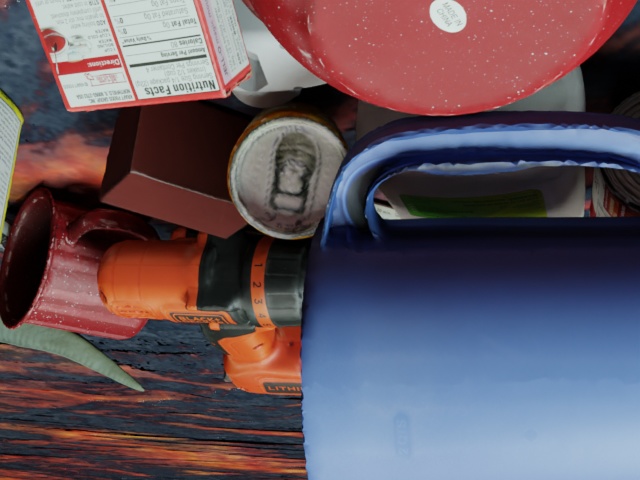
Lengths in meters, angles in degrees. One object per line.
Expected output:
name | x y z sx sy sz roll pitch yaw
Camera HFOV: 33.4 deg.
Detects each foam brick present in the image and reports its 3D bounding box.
foam brick | -0.070 -0.040 0.565 0.078 0.053 0.051 18 156 -25

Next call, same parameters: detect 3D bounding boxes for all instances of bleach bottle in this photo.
bleach bottle | 0.099 -0.015 0.562 0.103 0.068 0.250 0 160 20

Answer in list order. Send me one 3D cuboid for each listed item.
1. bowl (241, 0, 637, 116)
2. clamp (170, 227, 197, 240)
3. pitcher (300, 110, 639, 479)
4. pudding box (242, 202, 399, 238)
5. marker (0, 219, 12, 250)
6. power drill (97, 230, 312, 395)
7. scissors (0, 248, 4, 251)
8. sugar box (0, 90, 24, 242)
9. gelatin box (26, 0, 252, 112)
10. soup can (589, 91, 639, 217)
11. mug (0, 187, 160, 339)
bowl | 0.041 -0.090 0.340 0.162 0.055 0.162 0 145 0
clamp | -0.048 0.039 0.785 0.165 0.036 0.209 -11 156 38
pitcher | 0.116 0.040 0.403 0.243 0.145 0.149 -4 157 11
pudding box | -0.004 0.001 0.668 0.113 0.039 0.090 12 158 -12
marker | -0.214 -0.003 0.730 0.020 0.020 0.121 -8 145 35
power drill | -0.021 0.048 0.665 0.185 0.057 0.187 2 157 18
scissors | -0.231 0.007 0.790 0.201 0.016 0.096 8 155 -2
sugar box | -0.198 -0.004 0.528 0.048 0.176 0.093 2 159 14
gelatin box | -0.072 -0.094 0.396 0.073 0.030 0.089 -3 119 25
soup can | 0.165 -0.021 0.514 0.068 0.068 0.102 2 158 13
mug | -0.149 0.014 0.693 0.081 0.093 0.117 15 142 -32
